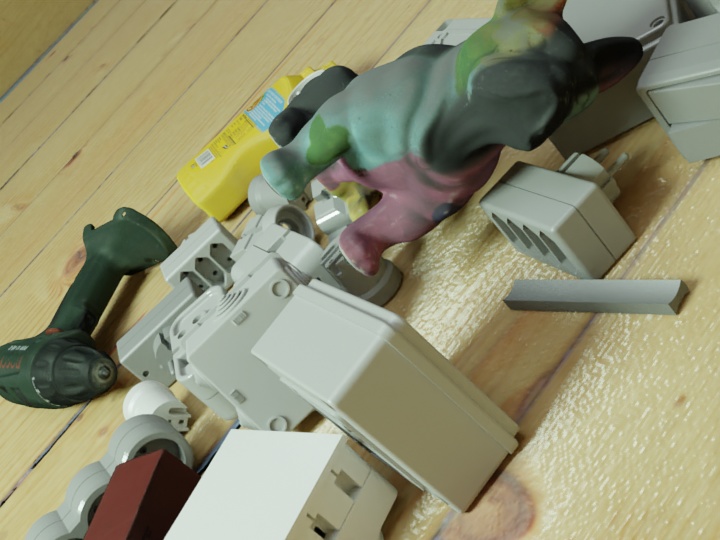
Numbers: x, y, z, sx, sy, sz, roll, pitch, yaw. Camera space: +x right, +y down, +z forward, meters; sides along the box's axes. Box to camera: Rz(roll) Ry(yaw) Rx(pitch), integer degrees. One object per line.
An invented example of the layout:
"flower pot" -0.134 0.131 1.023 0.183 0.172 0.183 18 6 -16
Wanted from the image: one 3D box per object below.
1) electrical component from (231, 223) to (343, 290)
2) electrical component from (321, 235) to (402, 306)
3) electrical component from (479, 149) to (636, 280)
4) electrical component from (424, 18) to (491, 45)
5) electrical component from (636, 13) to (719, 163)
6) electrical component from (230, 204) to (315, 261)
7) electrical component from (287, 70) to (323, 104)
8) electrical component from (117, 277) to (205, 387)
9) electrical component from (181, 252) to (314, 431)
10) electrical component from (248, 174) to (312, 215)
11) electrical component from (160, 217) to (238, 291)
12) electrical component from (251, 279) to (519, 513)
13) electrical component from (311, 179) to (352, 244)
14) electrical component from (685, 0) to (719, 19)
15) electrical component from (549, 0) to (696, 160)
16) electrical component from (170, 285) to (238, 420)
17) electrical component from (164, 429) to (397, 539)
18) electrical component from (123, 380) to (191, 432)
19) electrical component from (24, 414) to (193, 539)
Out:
"electrical component" -0.054 0.009 0.804 0.059 0.053 0.095 -49 27 -9
"electrical component" 0.000 0.000 0.750 0.040 0.046 0.040 -33 29 21
"electrical component" 0.127 -0.043 0.634 0.075 0.047 0.083 -46 27 -6
"electrical component" 0.075 -0.140 0.836 0.108 0.056 0.109 -49 27 -9
"electrical component" 0.202 -0.101 0.598 0.096 0.061 0.061 -6 46 51
"electrical component" -0.070 -0.025 0.885 0.055 0.048 0.066 -28 30 44
"electrical component" -0.017 -0.144 0.947 0.044 0.077 0.079 -22 34 37
"electrical component" -0.148 0.061 0.868 0.083 0.047 0.075 -43 27 3
"electrical component" -0.055 0.051 0.697 0.100 0.099 0.048 -44 14 0
"electrical component" -0.070 -0.067 0.954 0.046 0.040 0.040 -4 46 43
"electrical component" -0.139 -0.011 0.958 0.066 0.047 0.076 -43 27 1
"electrical component" 0.012 0.065 0.572 0.056 0.109 0.109 -52 27 -9
"electrical component" 0.004 -0.052 0.804 0.057 0.058 0.078 -27 52 24
"electrical component" 0.236 -0.158 0.639 0.050 0.055 0.089 -39 27 10
"electrical component" 0.168 -0.142 0.710 0.109 0.056 0.108 -27 31 30
"electrical component" -0.097 0.062 0.780 0.054 0.059 0.095 -41 27 6
"electrical component" -0.066 0.180 0.568 0.105 0.060 0.186 -8 44 50
"electrical component" -0.153 0.109 0.815 0.040 0.040 0.046 -51 33 -13
"electrical component" -0.184 0.161 0.767 0.138 0.052 0.074 -50 27 -11
